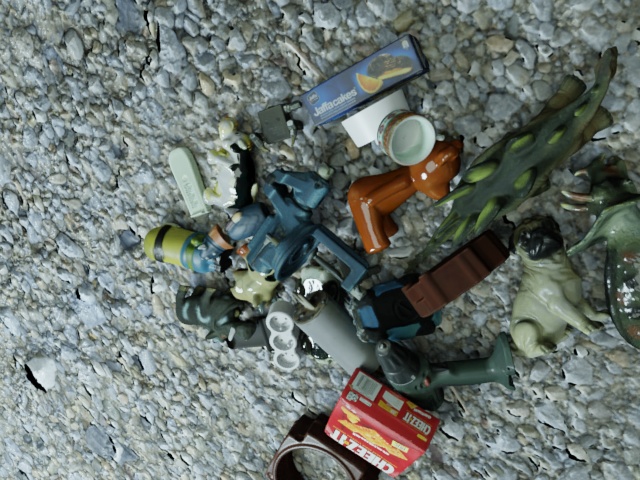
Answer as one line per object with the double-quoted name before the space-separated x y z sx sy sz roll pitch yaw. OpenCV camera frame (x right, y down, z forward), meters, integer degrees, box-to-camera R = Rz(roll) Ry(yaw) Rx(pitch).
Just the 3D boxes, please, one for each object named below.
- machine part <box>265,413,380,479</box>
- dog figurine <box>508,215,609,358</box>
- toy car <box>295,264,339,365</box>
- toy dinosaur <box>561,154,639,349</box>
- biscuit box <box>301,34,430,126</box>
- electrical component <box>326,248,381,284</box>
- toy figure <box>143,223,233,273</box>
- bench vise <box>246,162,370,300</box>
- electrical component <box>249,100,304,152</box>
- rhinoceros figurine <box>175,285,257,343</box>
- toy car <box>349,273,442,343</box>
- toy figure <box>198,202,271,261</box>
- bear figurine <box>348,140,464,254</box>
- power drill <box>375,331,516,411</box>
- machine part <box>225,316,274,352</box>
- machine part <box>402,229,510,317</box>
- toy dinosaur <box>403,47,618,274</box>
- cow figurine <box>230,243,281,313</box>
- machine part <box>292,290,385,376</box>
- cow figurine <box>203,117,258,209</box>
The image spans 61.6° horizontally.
"machine part" 0.003 0.475 1.095 0.201 0.087 0.201 32 113 11
"dog figurine" 0.335 0.075 0.850 0.172 0.121 0.190 -36 75 23
"toy car" 0.002 0.143 1.017 0.074 0.056 0.201 3 109 28
"toy dinosaur" 0.469 0.074 0.755 0.192 0.131 0.404 -16 96 19
"biscuit box" 0.071 -0.255 0.873 0.203 0.059 0.062 -23 95 26
"electrical component" 0.059 0.051 0.968 0.094 0.021 0.063 -22 98 -3
"toy figure" -0.266 0.018 1.073 0.180 0.089 0.082 18 104 19
"bench vise" -0.005 -0.003 0.888 0.241 0.129 0.223 40 94 14
"electrical component" -0.077 -0.200 0.958 0.102 0.045 0.078 -7 103 23
"rhinoceros figurine" -0.213 0.148 1.073 0.191 0.073 0.112 10 85 28
"toy car" 0.121 0.128 0.931 0.103 0.162 0.109 128 125 -66
"toy figure" -0.162 -0.014 1.003 0.154 0.058 0.064 -31 113 12
"bear figurine" 0.149 -0.076 0.865 0.196 0.120 0.131 -20 101 20
"power drill" 0.213 0.212 0.889 0.207 0.086 0.231 -17 138 10
"machine part" -0.134 0.195 1.099 0.139 0.039 0.084 -11 106 23
"machine part" 0.212 0.049 0.839 0.179 0.179 0.056 -39 81 26
"toy dinosaur" 0.254 -0.082 0.773 0.105 0.198 0.471 49 150 15
"cow figurine" -0.094 0.051 1.018 0.195 0.085 0.127 -38 84 24
"machine part" 0.034 0.167 0.946 0.079 0.079 0.243 -30 119 26
"cow figurine" -0.155 -0.138 0.995 0.098 0.068 0.167 18 114 11
